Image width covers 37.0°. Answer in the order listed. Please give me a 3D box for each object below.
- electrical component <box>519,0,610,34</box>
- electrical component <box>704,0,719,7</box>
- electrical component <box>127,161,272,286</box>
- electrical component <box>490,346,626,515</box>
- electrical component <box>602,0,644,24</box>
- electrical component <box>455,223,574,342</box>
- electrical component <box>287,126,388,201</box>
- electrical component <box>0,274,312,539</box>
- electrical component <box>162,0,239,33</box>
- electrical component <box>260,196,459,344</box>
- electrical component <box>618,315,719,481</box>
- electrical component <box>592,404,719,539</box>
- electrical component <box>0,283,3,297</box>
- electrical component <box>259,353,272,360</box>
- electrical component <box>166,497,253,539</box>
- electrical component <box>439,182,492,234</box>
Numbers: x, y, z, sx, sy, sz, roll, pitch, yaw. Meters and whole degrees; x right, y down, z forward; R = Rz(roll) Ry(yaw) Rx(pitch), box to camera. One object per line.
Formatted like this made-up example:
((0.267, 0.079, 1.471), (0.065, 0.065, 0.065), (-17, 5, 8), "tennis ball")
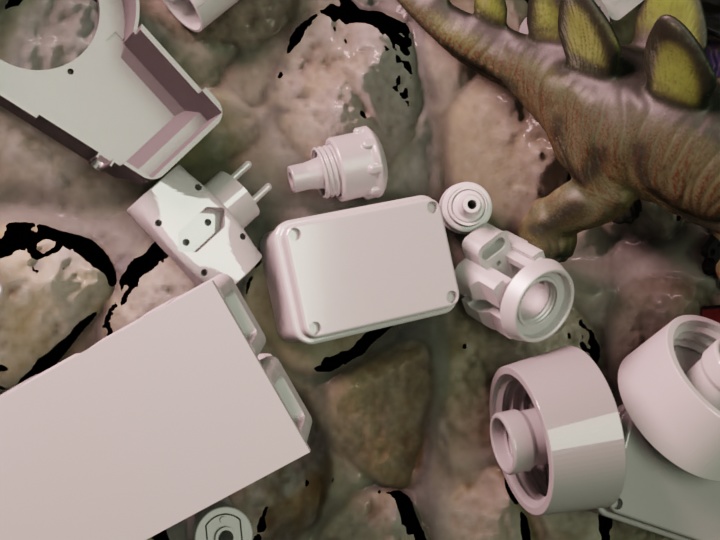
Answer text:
((0.144, -0.169, 0.761), (0.045, 0.055, 0.045), (2, 85, -20), "electrical component")
((0.294, -0.225, 0.778), (0.150, 0.089, 0.061), (4, 84, -40), "electrical component")
((-0.090, -0.035, 0.671), (0.079, 0.043, 0.077), (-45, 100, -17), "electrical component")
((0.120, 0.108, 0.704), (0.060, 0.108, 0.108), (-10, 89, -14), "electrical component")
((0.164, -0.221, 0.773), (0.050, 0.056, 0.089), (-39, 99, -18), "electrical component")
((0.104, 0.013, 0.713), (0.058, 0.057, 0.078), (-36, 129, -17), "electrical component")
((-0.016, -0.065, 0.702), (0.062, 0.048, 0.048), (-14, 90, -13), "electrical component")
((-0.133, 0.092, 0.606), (0.186, 0.060, 0.105), (-29, 95, 5), "electrical component")
((-0.086, -0.193, 0.687), (0.081, 0.043, 0.043), (-44, 100, -18), "electrical component")
((0.000, 0.000, 0.694), (0.113, 0.057, 0.078), (-12, 89, -20), "electrical component")
((0.236, 0.079, 0.722), (0.108, 0.060, 0.108), (20, 40, -18), "electrical component")
((0.211, 0.145, 0.757), (0.113, 0.057, 0.078), (21, 79, -17), "electrical component")
((-0.263, 0.004, 0.603), (0.100, 0.048, 0.099), (-37, 98, -19), "electrical component")
((-0.076, 0.081, 0.661), (0.055, 0.055, 0.047), (-13, 93, -20), "electrical component")
((-0.089, 0.155, 0.645), (0.044, 0.065, 0.044), (1, 86, -21), "electrical component")
((0.072, -0.042, 0.718), (0.035, 0.061, 0.035), (0, 90, 0), "electrical component")
